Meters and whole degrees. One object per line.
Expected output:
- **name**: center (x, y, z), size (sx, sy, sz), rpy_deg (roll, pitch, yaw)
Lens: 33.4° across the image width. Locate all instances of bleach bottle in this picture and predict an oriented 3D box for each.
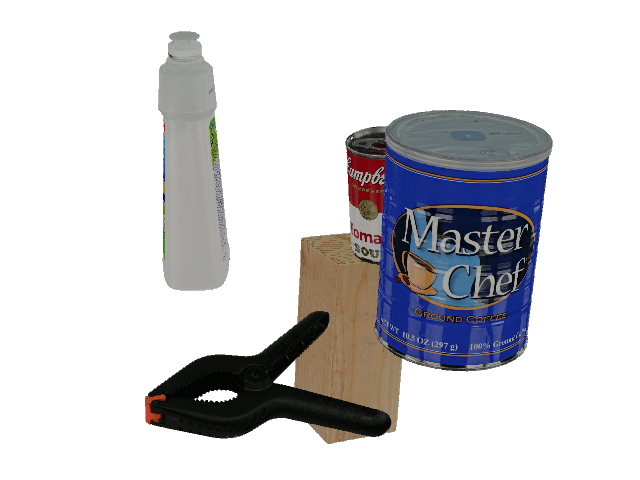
- **bleach bottle**: center (-0.126, -0.081, 1.040), size (0.068, 0.251, 0.102), rpy_deg (-1, 28, -4)

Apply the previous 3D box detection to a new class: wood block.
- **wood block**: center (0.032, 0.103, 1.163), size (0.090, 0.206, 0.091), rpy_deg (-6, 20, -25)

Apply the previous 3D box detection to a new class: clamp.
- **clamp**: center (-0.050, 0.138, 0.956), size (0.209, 0.036, 0.165), rpy_deg (-13, 37, -24)

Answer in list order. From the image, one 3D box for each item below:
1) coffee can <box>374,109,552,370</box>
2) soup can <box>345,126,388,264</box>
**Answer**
- **coffee can**: center (0.089, -0.002, 0.685), size (0.103, 0.140, 0.103), rpy_deg (2, 23, -1)
- **soup can**: center (0.057, -0.039, 0.910), size (0.068, 0.102, 0.068), rpy_deg (-3, 27, 1)
